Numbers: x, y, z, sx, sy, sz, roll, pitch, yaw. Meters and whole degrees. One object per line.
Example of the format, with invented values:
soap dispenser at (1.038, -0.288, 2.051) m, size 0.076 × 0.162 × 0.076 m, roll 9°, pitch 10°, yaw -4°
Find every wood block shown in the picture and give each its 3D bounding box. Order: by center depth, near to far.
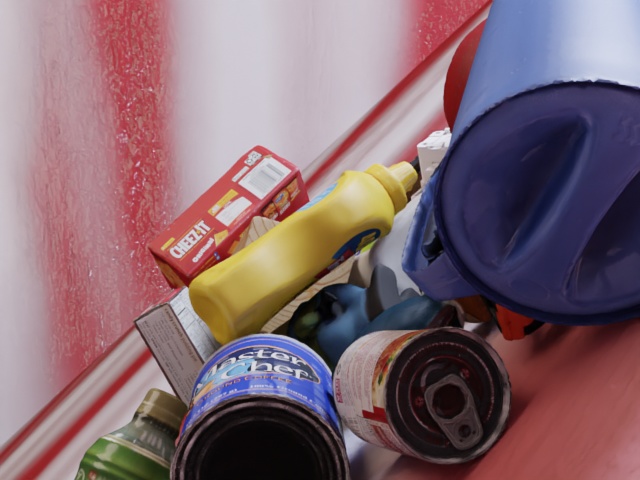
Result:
wood block at (-0.040, 0.052, 0.952) m, size 0.206 × 0.090 × 0.091 m, roll 134°, pitch 153°, yaw -75°

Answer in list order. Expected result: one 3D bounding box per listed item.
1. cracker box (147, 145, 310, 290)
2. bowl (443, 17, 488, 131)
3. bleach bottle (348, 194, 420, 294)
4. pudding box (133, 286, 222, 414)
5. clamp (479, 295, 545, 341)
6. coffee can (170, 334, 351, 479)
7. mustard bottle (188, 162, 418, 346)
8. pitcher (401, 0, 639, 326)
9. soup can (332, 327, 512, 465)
cracker box at (-0.079, 0.024, 1.151) m, size 0.164 × 0.072 × 0.213 m, roll -46°, pitch -31°, yaw -18°
bowl at (0.150, -0.128, 0.887) m, size 0.055 × 0.162 × 0.162 m, roll 21°, pitch 55°, yaw 35°
bleach bottle at (0.056, 0.019, 0.939) m, size 0.102 × 0.068 × 0.251 m, roll -46°, pitch 5°, yaw -17°
pudding box at (-0.105, 0.098, 0.884) m, size 0.039 × 0.113 × 0.090 m, roll -31°, pitch 3°, yaw 6°
clamp at (0.144, -0.009, 0.633) m, size 0.120 × 0.039 × 0.171 m, roll -10°, pitch 37°, yaw 25°
coffee can at (-0.035, 0.124, 0.663) m, size 0.103 × 0.103 × 0.140 m, roll -43°, pitch 8°, yaw 5°
mustard bottle at (-0.005, 0.001, 0.783) m, size 0.191 × 0.058 × 0.096 m, roll -37°, pitch -6°, yaw -17°
pitcher at (0.131, -0.069, 0.590) m, size 0.242 × 0.149 × 0.145 m, roll -71°, pitch -15°, yaw -56°
soup can at (0.051, 0.082, 0.576) m, size 0.068 × 0.068 × 0.102 m, roll -45°, pitch 7°, yaw -14°
